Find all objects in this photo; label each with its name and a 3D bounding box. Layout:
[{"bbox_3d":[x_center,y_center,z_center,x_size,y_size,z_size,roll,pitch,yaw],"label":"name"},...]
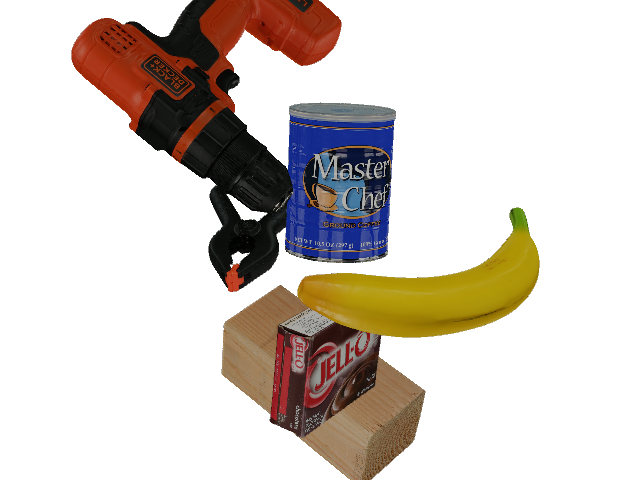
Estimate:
[{"bbox_3d":[-0.001,0.150,1.130,0.206,0.090,0.090,35,50,28],"label":"wood block"},{"bbox_3d":[-0.061,-0.124,0.785,0.187,0.184,0.057,-50,1,-41],"label":"power drill"},{"bbox_3d":[0.018,-0.058,1.034,0.103,0.140,0.103,2,13,-1],"label":"coffee can"},{"bbox_3d":[-0.072,-0.009,1.220,0.120,0.039,0.171,-6,42,5],"label":"clamp"},{"bbox_3d":[0.007,0.095,0.867,0.039,0.090,0.113,19,26,28],"label":"pudding box"},{"bbox_3d":[0.079,0.030,0.688,0.197,0.037,0.070,-16,49,-35],"label":"banana"}]
